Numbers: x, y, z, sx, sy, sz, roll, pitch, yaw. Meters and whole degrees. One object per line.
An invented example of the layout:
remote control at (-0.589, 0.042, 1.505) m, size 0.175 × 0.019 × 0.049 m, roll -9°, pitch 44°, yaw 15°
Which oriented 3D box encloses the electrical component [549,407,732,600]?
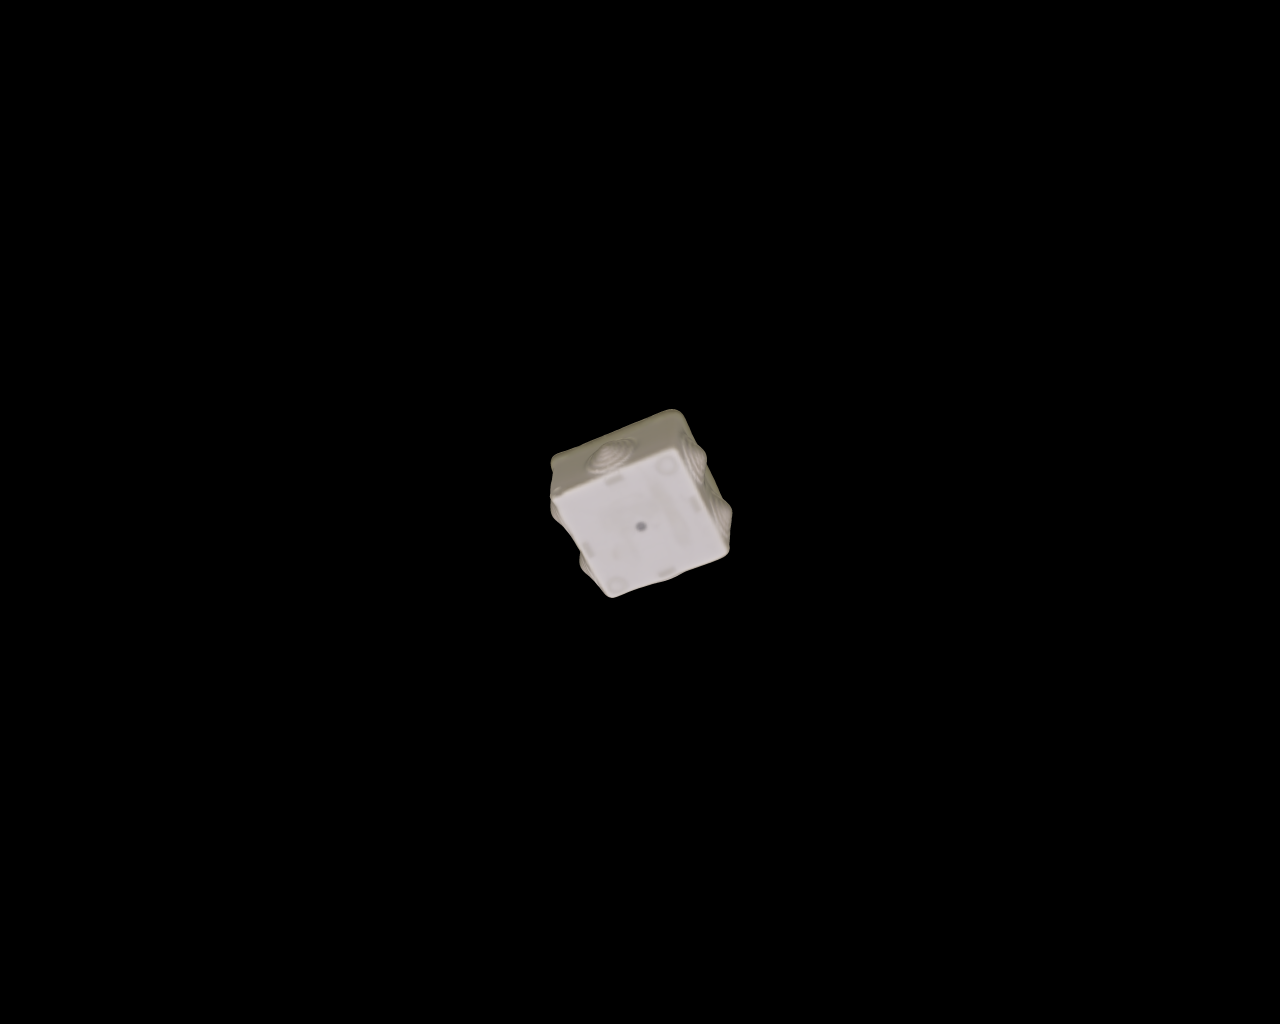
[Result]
electrical component at (0.001, -0.003, 0.650) m, size 0.100 × 0.099 × 0.048 m, roll -21°, pitch 28°, yaw 12°
